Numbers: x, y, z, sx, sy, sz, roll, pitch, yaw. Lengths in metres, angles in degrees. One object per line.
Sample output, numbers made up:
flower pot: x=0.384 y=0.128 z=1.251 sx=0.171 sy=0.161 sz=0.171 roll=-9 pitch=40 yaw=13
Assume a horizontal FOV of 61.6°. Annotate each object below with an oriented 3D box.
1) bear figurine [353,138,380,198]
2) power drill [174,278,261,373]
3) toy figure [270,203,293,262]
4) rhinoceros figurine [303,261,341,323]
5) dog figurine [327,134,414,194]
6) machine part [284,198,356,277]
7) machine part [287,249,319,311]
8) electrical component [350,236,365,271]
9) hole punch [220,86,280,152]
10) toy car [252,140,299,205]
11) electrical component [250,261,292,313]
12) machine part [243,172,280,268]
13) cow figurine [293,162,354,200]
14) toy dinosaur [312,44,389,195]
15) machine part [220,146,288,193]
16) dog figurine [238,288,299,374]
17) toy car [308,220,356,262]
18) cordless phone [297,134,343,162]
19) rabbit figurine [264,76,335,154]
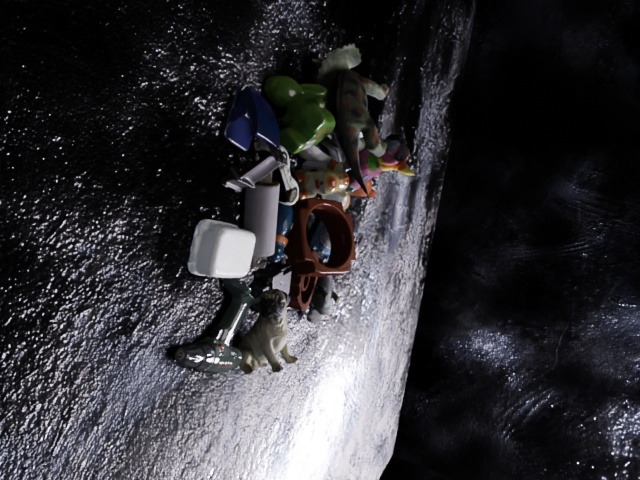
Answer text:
bear figurine: x=0.129 y=-0.225 z=1.693 sx=0.120 sy=0.132 sz=0.195 roll=11 pitch=-23 yaw=19
power drill: x=-0.214 y=0.192 z=1.174 sx=0.086 sy=0.207 sz=0.231 roll=10 pitch=-19 yaw=20
toy figure: x=-0.101 y=-0.016 z=1.323 sx=0.064 sy=0.154 sz=0.057 roll=12 pitch=-20 yaw=-4
rhinoceros figurine: x=-0.001 y=0.159 z=1.622 sx=0.112 sy=0.190 sz=0.073 roll=13 pitch=5 yaw=38
dog figurine: x=0.133 y=-0.186 z=1.373 sx=0.108 sy=0.191 sz=0.219 roll=31 pitch=-2 yaw=-40
machine part: x=-0.003 y=-0.004 z=1.429 sx=0.087 sy=0.201 sz=0.201 roll=-14 pitch=-12 yaw=43
machine part: x=-0.054 y=0.108 z=1.511 sx=0.056 sy=0.179 sz=0.179 roll=12 pitch=3 yaw=14
electrical component: x=0.098 y=0.033 z=1.706 sx=0.048 sy=0.119 sz=0.074 roll=13 pitch=-35 yaw=22
hole punch: x=-0.133 y=-0.247 z=1.107 sx=0.092 sy=0.115 sz=0.142 roll=9 pitch=-6 yaw=26
toy car: x=-0.100 y=-0.156 z=1.249 sx=0.074 sy=0.056 sz=0.201 roll=17 pitch=-32 yaw=24
electrical component: x=-0.127 y=0.127 z=1.369 sx=0.058 sy=0.114 sz=0.134 roll=11 pitch=20 yaw=23
machine part: x=-0.136 y=-0.051 z=1.221 sx=0.079 sy=0.243 sz=0.079 roll=6 pitch=19 yaw=-2
cow figurine: x=0.006 y=-0.143 z=1.328 sx=0.127 sy=0.085 sz=0.195 roll=-12 pitch=11 yaw=-9
toy dinosaur: x=0.068 y=-0.315 z=1.288 sx=0.192 sy=0.405 sz=0.131 roll=27 pitch=-43 yaw=-36
machine part: x=-0.137 y=-0.144 z=1.122 sx=0.139 sy=0.039 sz=0.084 roll=-29 pitch=-26 yaw=12
dog figurine: x=-0.145 y=0.214 z=1.298 sx=0.172 sy=0.190 sz=0.121 roll=-9 pitch=1 yaw=16
toy car: x=0.039 y=-0.019 z=1.578 sx=0.109 sy=0.161 sz=0.103 roll=39 pitch=-30 yaw=-6
cordless phone: x=0.008 y=-0.226 z=1.313 sx=0.184 sy=0.089 sz=0.146 roll=45 pitch=-12 yaw=35
rabbit figurine: x=-0.043 y=-0.301 z=1.191 sx=0.121 sy=0.170 sz=0.159 roll=-42 pitch=-4 yaw=41
